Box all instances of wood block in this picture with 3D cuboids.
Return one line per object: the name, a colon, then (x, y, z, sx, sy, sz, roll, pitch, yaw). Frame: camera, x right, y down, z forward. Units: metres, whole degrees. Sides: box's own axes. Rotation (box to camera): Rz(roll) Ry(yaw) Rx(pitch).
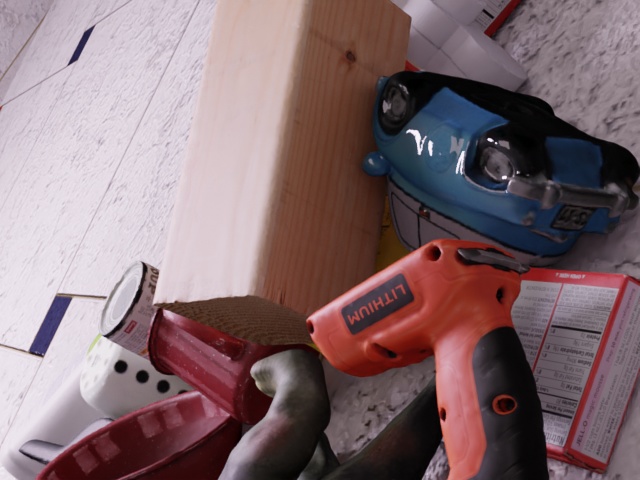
wood block: (-0.018, -0.050, 0.627, 0.090, 0.090, 0.206, -8, 65, 43)

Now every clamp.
clamp: (-0.204, 0.188, 0.879, 0.172, 0.039, 0.120, -35, 43, 21)

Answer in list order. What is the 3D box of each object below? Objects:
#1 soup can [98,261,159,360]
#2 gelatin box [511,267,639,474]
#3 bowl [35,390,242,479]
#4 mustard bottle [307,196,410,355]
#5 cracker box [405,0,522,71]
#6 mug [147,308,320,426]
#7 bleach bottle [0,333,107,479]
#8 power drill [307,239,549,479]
soup can: (-0.115, 0.068, 0.847, 0.069, 0.102, 0.068, -44, 29, 32)
gelatin box: (0.116, 0.059, 0.507, 0.073, 0.030, 0.089, 2, 69, 62)
bowl: (-0.117, 0.162, 0.751, 0.162, 0.055, 0.162, -21, 8, 3)
mustard bottle: (0.049, -0.018, 0.680, 0.096, 0.058, 0.191, -14, 51, 47)
cracker box: (0.098, -0.218, 0.788, 0.214, 0.072, 0.164, -50, 27, 20)
mug: (-0.058, 0.065, 0.698, 0.082, 0.117, 0.093, 31, 84, 30)
bleach bottle: (-0.194, 0.117, 0.982, 0.251, 0.068, 0.102, -49, 15, 20)
power drill: (0.052, 0.108, 0.475, 0.185, 0.057, 0.188, -33, 60, 35)
